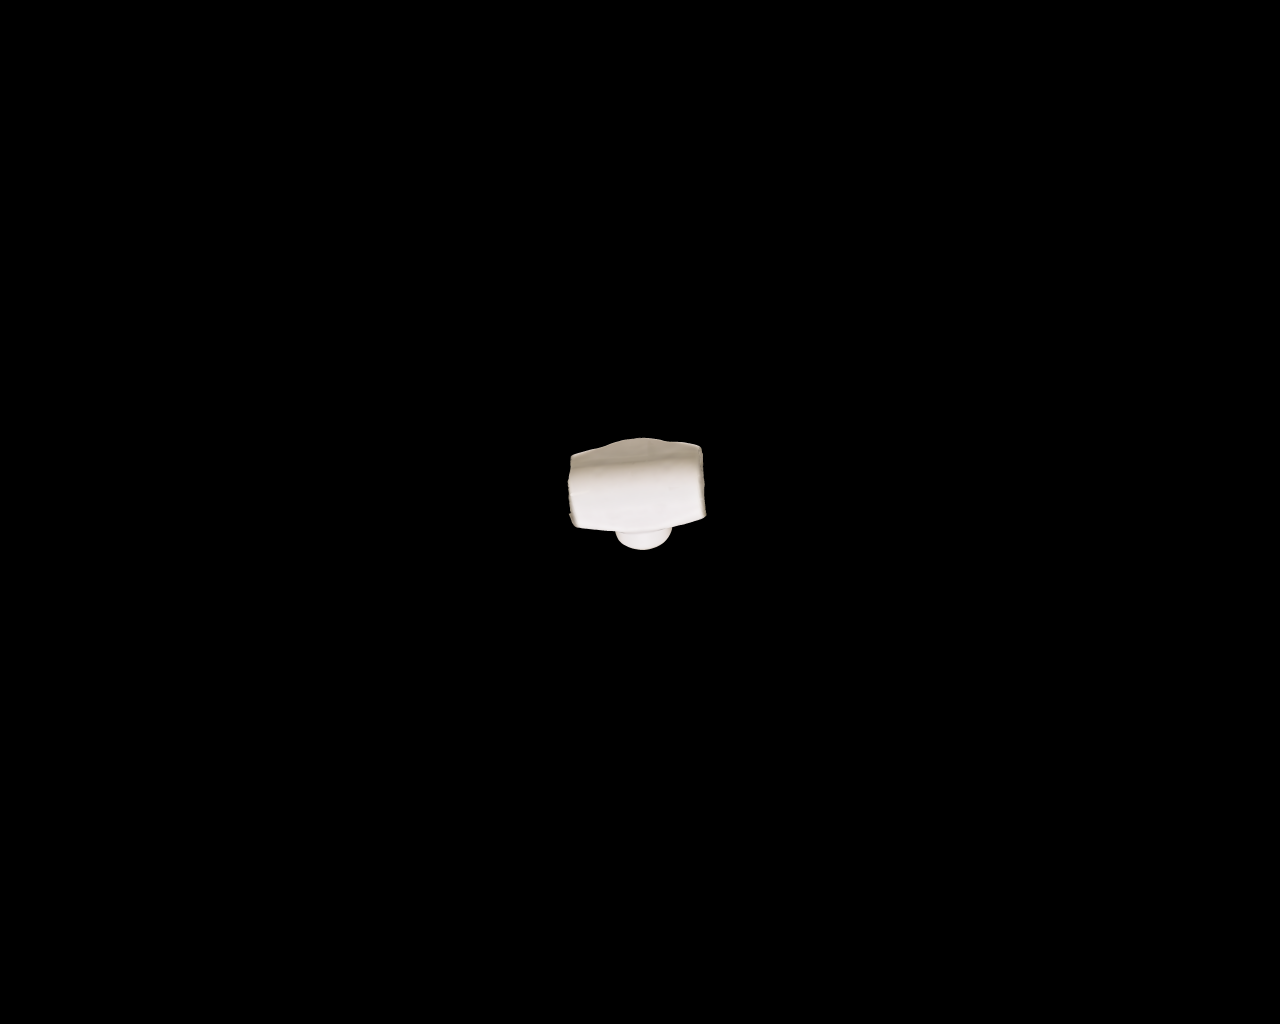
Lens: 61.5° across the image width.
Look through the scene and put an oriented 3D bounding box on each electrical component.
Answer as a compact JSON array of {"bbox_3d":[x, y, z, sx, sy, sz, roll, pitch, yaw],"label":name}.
[{"bbox_3d":[0.001,-0.003,0.650,0.077,0.079,0.044,-4,44,4],"label":"electrical component"}]
